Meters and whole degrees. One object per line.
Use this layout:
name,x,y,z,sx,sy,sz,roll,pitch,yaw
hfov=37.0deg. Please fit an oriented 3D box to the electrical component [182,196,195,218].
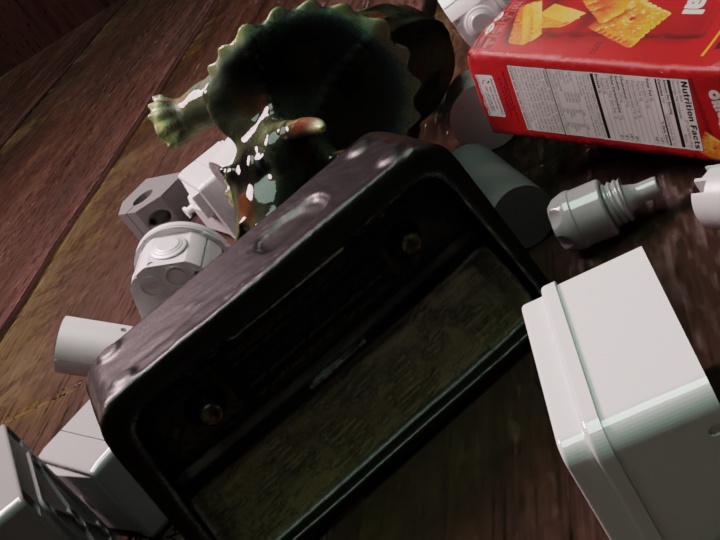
electrical component,-0.137,-0.080,1.028,0.078,0.040,0.040,-43,26,-14

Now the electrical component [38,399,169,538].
electrical component,-0.144,0.122,0.655,0.096,0.061,0.061,-2,41,51

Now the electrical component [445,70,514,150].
electrical component,0.127,-0.131,0.768,0.138,0.052,0.073,-29,25,14

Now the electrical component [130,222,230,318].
electrical component,-0.137,0.007,0.830,0.080,0.080,0.051,-27,32,19

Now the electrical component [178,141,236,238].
electrical component,-0.117,-0.068,0.957,0.061,0.061,0.096,-40,25,-9

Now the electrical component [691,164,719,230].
electrical component,0.194,-0.037,0.533,0.040,0.040,0.046,-46,20,-20

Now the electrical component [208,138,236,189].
electrical component,-0.073,-0.075,0.872,0.064,0.099,0.099,-48,27,-11

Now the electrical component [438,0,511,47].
electrical component,0.105,-0.230,0.939,0.051,0.080,0.080,-34,24,17

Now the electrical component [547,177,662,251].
electrical component,0.139,-0.035,0.605,0.061,0.035,0.035,-23,28,21

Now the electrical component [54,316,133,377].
electrical component,-0.185,0.062,0.813,0.081,0.043,0.043,9,30,-4

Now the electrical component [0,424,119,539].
electrical component,-0.175,0.153,0.583,0.056,0.108,0.109,-40,25,-9

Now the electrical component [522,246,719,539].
electrical component,0.111,0.053,0.431,0.057,0.078,0.113,-26,26,14
